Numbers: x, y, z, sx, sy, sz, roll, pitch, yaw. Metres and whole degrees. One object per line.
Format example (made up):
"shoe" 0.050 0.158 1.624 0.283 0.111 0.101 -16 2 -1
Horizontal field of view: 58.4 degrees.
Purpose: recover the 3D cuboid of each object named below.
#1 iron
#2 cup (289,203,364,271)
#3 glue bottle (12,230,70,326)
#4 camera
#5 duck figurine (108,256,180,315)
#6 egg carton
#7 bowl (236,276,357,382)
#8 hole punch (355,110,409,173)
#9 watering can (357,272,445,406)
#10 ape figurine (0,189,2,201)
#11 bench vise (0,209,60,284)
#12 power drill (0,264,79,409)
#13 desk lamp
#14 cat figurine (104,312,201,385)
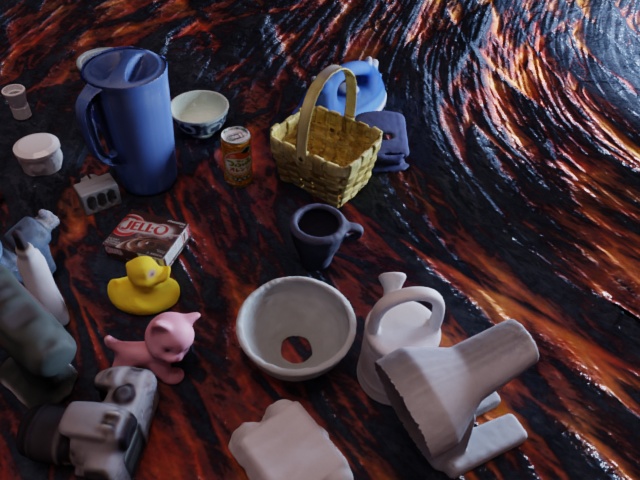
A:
"iron" 0.062 -0.321 1.215 0.118 0.141 0.259 36 54 27
"cup" 0.009 0.003 0.928 0.117 0.095 0.091 3 46 -1
"glue bottle" -0.396 0.048 0.800 0.037 0.173 0.078 -22 51 -23
"camera" -0.281 0.219 0.693 0.136 0.101 0.143 7 46 3
"duck figurine" -0.267 0.061 0.858 0.104 0.086 0.077 -2 46 -6
"egg carton" -0.033 0.267 0.686 0.107 0.069 0.150 -29 54 -28
"bowl" -0.034 0.136 0.810 0.167 0.075 0.167 2 46 -2
"hole punch" 0.122 -0.194 1.131 0.109 0.091 0.101 -3 46 -7
"watering can" 0.103 0.120 0.752 0.101 0.194 0.172 -17 49 -20
"ape figurine" -0.597 -0.096 0.983 0.076 0.092 0.078 4 46 0
"bench vise" -0.487 -0.002 0.810 0.121 0.220 0.208 19 47 14
"power drill" -0.384 0.113 0.713 0.229 0.208 0.076 29 51 22
"desk lamp" 0.163 0.187 0.677 0.203 0.214 0.117 -18 49 -20
"cat figurine" -0.222 0.138 0.764 0.128 0.118 0.067 -4 46 -8
